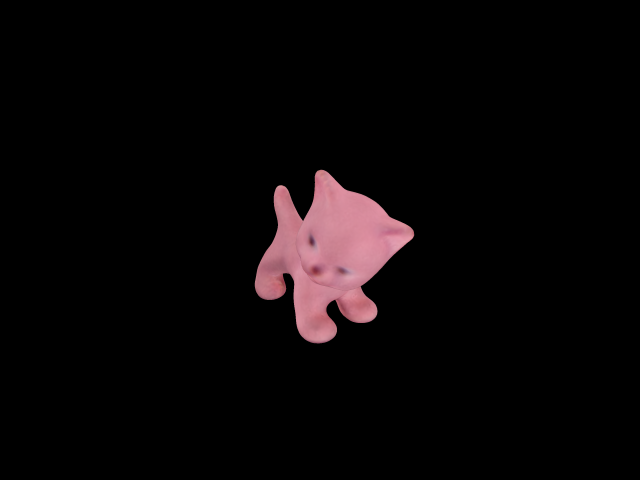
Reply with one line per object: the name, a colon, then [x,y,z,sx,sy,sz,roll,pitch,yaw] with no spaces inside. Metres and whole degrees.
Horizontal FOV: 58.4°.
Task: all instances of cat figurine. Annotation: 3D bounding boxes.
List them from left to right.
cat figurine: [0.004,0.001,0.400,0.067,0.118,0.127,-18,32,-31]
